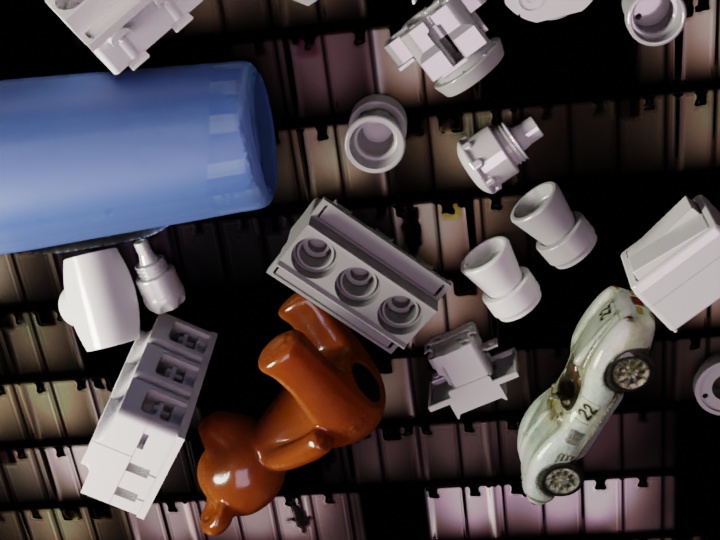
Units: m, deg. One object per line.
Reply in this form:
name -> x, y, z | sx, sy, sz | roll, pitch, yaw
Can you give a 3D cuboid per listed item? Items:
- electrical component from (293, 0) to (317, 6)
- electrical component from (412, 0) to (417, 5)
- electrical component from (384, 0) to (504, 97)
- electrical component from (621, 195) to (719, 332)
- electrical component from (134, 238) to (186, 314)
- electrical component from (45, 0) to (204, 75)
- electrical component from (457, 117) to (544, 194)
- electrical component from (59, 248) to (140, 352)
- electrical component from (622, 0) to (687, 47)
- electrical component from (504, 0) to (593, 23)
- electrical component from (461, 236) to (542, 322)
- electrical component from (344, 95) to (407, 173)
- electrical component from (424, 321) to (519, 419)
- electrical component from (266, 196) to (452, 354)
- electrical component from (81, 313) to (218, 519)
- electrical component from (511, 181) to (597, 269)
electrical component -> -0.036, -0.223, 0.728 | 0.051, 0.080, 0.080 | -28, 112, 23
electrical component -> 0.043, -0.219, 0.743 | 0.055, 0.048, 0.066 | -2, 118, 14
electrical component -> 0.065, -0.161, 0.765 | 0.078, 0.058, 0.057 | -34, 107, 20
electrical component -> 0.254, -0.012, 0.825 | 0.096, 0.061, 0.061 | -40, 108, 22
electrical component -> -0.168, 0.003, 0.881 | 0.035, 0.035, 0.061 | -15, 113, 12
electrical component -> -0.145, -0.197, 0.734 | 0.121, 0.079, 0.063 | -42, 139, -4
electrical component -> 0.107, -0.091, 0.806 | 0.062, 0.048, 0.048 | -34, 111, 12
electrical component -> -0.222, 0.027, 0.887 | 0.079, 0.043, 0.077 | -12, 92, 45
electrical component -> 0.203, -0.181, 0.749 | 0.040, 0.046, 0.040 | 2, 118, 3
electrical component -> 0.128, -0.211, 0.737 | 0.080, 0.051, 0.080 | 2, 118, 4
electrical component -> 0.113, 0.008, 0.856 | 0.045, 0.045, 0.055 | -31, 112, 18
electrical component -> 0.013, -0.103, 0.800 | 0.045, 0.055, 0.045 | 2, 118, 4
electrical component -> 0.089, 0.081, 0.899 | 0.081, 0.042, 0.063 | -25, 109, 15
electrical component -> 0.000, 0.000, 0.850 | 0.121, 0.063, 0.078 | 34, 115, -13
electrical component -> -0.172, 0.111, 0.872 | 0.062, 0.150, 0.089 | 24, 117, -10
electrical component -> 0.150, -0.034, 0.832 | 0.045, 0.045, 0.055 | -37, 110, 20
